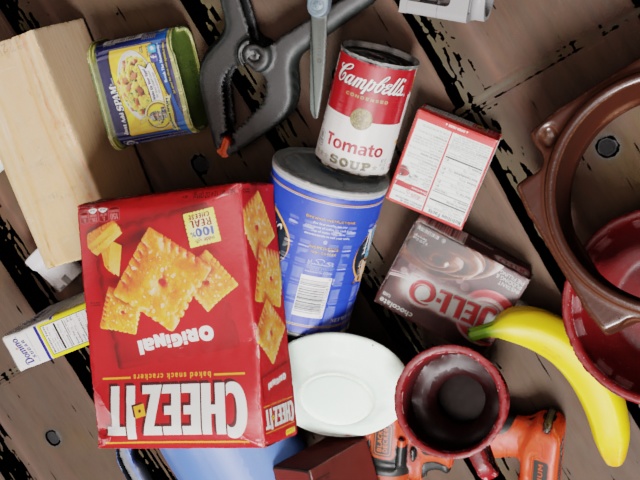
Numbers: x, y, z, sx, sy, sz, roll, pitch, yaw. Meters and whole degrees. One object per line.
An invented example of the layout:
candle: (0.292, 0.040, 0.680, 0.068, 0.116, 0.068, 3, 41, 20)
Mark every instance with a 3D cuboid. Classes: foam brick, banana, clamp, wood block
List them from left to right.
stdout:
wood block: (-0.239, -0.090, 0.997, 0.090, 0.090, 0.206, -15, 103, 23)
clamp: (-0.042, -0.166, 0.934, 0.164, 0.036, 0.210, 19, 114, 11)
foam brick: (0.006, 0.217, 0.976, 0.051, 0.078, 0.053, -8, 98, 48)
banana: (0.217, 0.117, 0.930, 0.197, 0.037, 0.070, 42, 109, -14)

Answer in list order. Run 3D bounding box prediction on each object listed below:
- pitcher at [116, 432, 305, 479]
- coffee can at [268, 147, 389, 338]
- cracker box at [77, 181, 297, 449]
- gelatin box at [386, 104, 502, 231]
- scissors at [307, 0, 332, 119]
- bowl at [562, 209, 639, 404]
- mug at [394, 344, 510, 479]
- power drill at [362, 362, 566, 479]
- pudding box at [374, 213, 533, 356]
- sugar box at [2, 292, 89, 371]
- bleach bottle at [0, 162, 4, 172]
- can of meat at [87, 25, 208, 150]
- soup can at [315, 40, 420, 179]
pitcher: (-0.075, 0.238, 1.030, 0.149, 0.144, 0.243, -13, 107, 45)
coffee can: (-0.006, 0.001, 0.941, 0.103, 0.102, 0.140, 19, 113, 12)
cracker box: (-0.114, 0.065, 0.896, 0.164, 0.072, 0.214, -5, 89, 24)
gelatin box: (0.106, -0.063, 0.922, 0.073, 0.030, 0.089, 23, 113, 9)
scissors: (-0.016, -0.209, 0.885, 0.096, 0.016, 0.202, 24, 114, 12)
bowl: (0.283, 0.055, 0.871, 0.162, 0.055, 0.162, -2, 85, 22)
mug: (0.122, 0.147, 0.903, 0.093, 0.081, 0.117, -29, 76, 11)
power drill: (0.127, 0.211, 0.991, 0.188, 0.057, 0.184, 7, 110, 16)
pudding box: (0.118, 0.040, 0.947, 0.113, 0.039, 0.090, 29, 114, 7)
sugar box: (-0.212, 0.069, 1.040, 0.176, 0.093, 0.048, -24, 98, 25)
bleach bottle: (-0.377, -0.150, 1.041, 0.251, 0.068, 0.103, 35, 114, 2)
can of meat: (-0.154, -0.140, 0.970, 0.084, 0.057, 0.102, -8, 105, 19)
soup can: (0.039, -0.111, 0.908, 0.068, 0.068, 0.102, 20, 113, 12)
